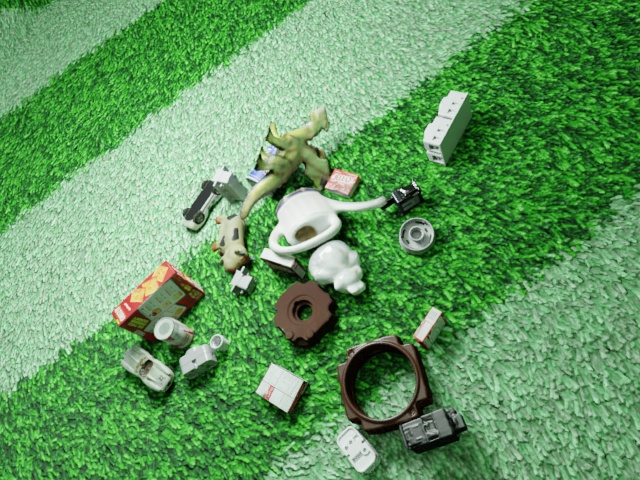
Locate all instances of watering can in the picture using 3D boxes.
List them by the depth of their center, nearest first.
[{"bbox_3d":[0.005,-0.075,1.480,0.348,0.102,0.229,-27,39,-4],"label":"watering can"}]

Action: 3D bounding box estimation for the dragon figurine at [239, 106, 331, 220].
[{"bbox_3d":[-0.076,-0.224,1.564,0.242,0.122,0.412,19,84,-15],"label":"dragon figurine"}]

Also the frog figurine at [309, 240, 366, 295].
[{"bbox_3d":[0.048,0.082,1.385,0.138,0.120,0.163,-20,43,-11],"label":"frog figurine"}]
